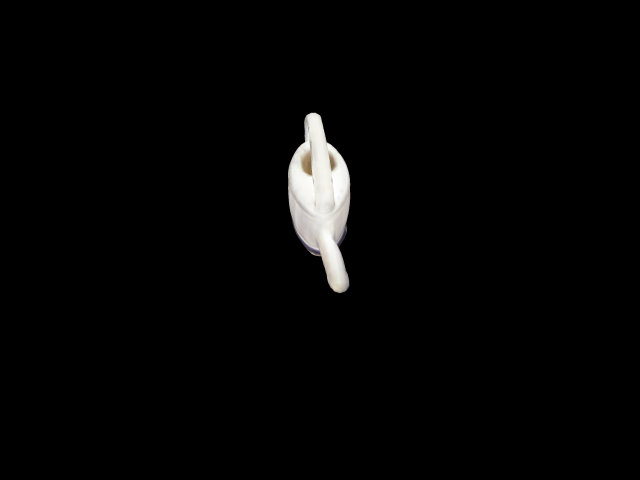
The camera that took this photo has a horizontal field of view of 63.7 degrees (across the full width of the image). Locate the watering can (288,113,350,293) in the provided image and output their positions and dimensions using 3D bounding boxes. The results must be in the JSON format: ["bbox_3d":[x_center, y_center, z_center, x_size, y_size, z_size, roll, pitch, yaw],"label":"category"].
[{"bbox_3d":[0.003,-0.043,0.850,0.104,0.355,0.219,-5,-30,-3],"label":"watering can"}]
